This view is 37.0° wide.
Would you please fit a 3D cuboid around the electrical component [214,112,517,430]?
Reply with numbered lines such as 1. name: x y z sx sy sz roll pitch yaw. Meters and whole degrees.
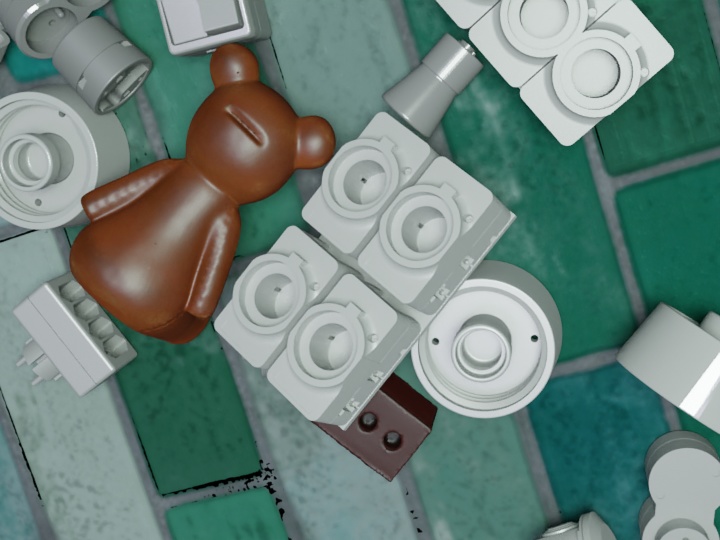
1. electrical component: 0.000 0.000 0.721 0.105 0.060 0.186 40 95 25

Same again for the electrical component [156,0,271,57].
1. electrical component: -0.107 -0.199 0.737 0.062 0.061 0.096 -11 98 12

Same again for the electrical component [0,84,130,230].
1. electrical component: -0.230 -0.080 0.783 0.108 0.060 0.108 2 101 10

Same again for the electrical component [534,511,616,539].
1. electrical component: 0.158 0.216 0.760 0.051 0.080 0.080 -22 96 19

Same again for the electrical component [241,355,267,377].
1. electrical component: -0.055 0.065 0.788 0.062 0.043 0.043 13 103 9

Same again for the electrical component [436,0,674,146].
1. electrical component: 0.120 -0.166 0.702 0.089 0.061 0.150 -41 91 15

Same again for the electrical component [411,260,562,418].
1. electrical component: 0.086 0.051 0.750 0.108 0.060 0.108 2 101 10

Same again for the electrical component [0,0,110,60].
1. electrical component: -0.208 -0.223 0.758 0.138 0.052 0.073 -47 63 14

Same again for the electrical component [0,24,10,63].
1. electrical component: -0.294 -0.154 0.777 0.058 0.078 0.057 39 126 1

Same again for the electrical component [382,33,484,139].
1. electrical component: 0.052 -0.128 0.733 0.044 0.044 0.065 42 100 0

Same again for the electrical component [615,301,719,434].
1. electrical component: 0.230 0.062 0.705 0.108 0.108 0.060 33 99 3

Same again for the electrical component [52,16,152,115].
1. electrical component: -0.185 -0.147 0.766 0.047 0.055 0.055 45 105 3

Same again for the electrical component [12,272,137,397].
1. electrical component: -0.229 0.059 0.816 0.076 0.047 0.083 -37 92 15

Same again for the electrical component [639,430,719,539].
1. electrical component: 0.222 0.188 0.745 0.052 0.073 0.138 4 101 10
